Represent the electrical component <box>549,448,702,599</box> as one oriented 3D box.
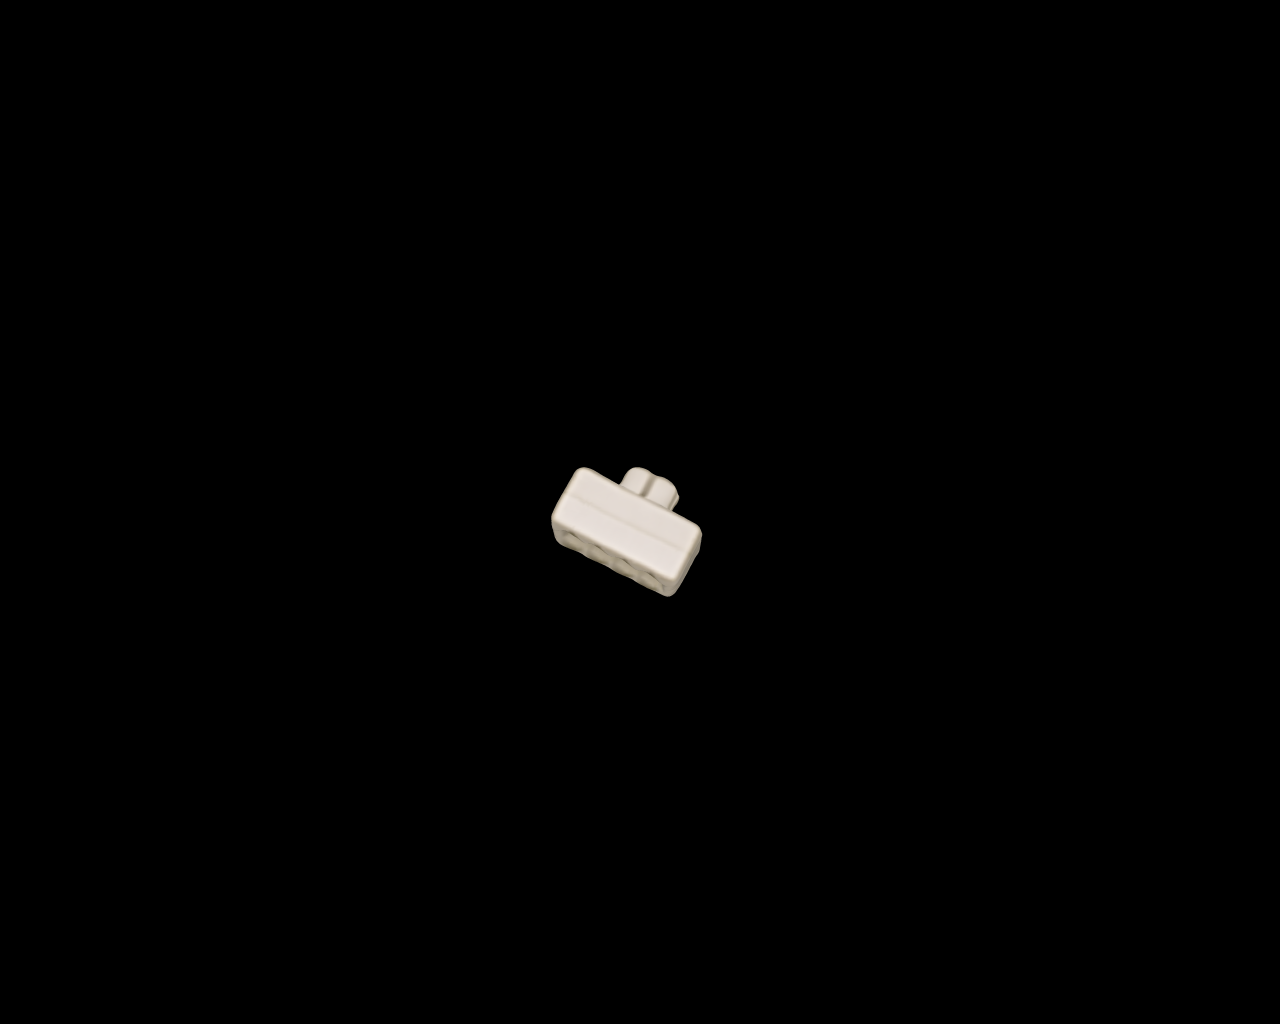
[{"bbox_3d":[0.001,-0.003,0.650,0.083,0.076,0.047,27,-14,7],"label":"electrical component"}]
